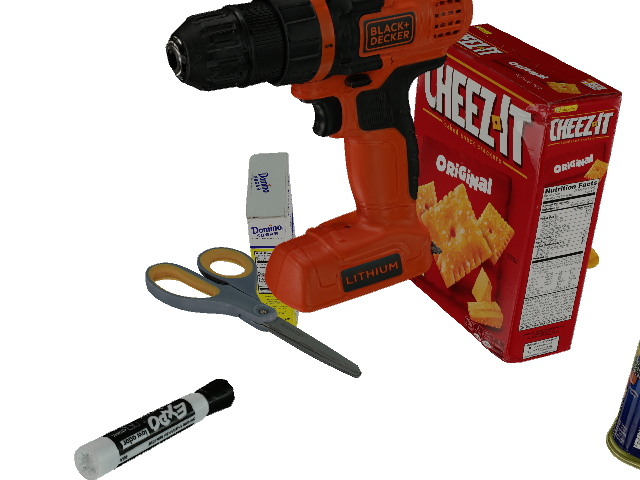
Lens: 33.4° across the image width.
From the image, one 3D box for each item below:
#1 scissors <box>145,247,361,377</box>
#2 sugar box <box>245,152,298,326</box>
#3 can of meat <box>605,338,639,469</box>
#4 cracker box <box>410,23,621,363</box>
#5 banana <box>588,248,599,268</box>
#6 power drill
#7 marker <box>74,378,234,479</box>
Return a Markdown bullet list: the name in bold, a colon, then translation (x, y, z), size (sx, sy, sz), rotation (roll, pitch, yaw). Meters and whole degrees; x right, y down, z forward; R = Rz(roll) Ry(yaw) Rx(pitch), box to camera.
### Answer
- **scissors**: translation (-0.040, 0.047, 0.810), size (0.202, 0.016, 0.096), rotation (17, 32, 23)
- **sugar box**: translation (-0.049, 0.004, 1.095), size (0.048, 0.093, 0.176), rotation (-3, -44, 3)
- **can of meat**: translation (0.232, 0.089, 0.691), size (0.057, 0.084, 0.101), rotation (22, 38, 24)
- **cracker box**: translation (0.133, -0.038, 0.819), size (0.072, 0.214, 0.164), rotation (-11, 32, -25)
- **banana**: translation (0.191, -0.005, 1.103), size (0.198, 0.037, 0.069), rotation (10, 36, 19)
- **power drill**: translation (0.004, -0.055, 0.610), size (0.184, 0.188, 0.057), rotation (-16, 33, -26)
- **marker**: translation (-0.089, 0.103, 0.602), size (0.020, 0.020, 0.120), rotation (0, 12, 34)
